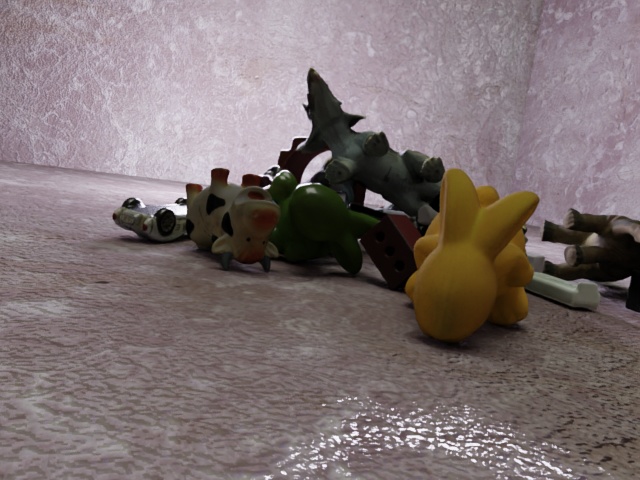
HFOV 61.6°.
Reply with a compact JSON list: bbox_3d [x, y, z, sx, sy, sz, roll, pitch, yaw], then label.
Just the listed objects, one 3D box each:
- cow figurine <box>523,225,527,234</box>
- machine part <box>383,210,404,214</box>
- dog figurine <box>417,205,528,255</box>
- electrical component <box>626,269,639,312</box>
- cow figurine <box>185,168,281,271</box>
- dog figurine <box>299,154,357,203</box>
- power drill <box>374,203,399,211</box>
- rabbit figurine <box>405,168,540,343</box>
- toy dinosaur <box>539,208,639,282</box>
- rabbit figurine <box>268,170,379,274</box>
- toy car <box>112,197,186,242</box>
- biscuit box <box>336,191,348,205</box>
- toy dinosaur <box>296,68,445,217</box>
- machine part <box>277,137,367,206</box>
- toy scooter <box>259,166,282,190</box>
[{"bbox_3d":[0.270,0.001,0.934,0.167,0.098,0.068,8,13,1],"label":"cow figurine"},{"bbox_3d":[0.198,-0.009,1.019,0.243,0.079,0.079,10,7,7],"label":"machine part"},{"bbox_3d":[0.246,0.010,0.734,0.190,0.121,0.173,5,9,-34],"label":"dog figurine"},{"bbox_3d":[0.486,0.077,0.714,0.115,0.058,0.134,8,6,-13],"label":"electrical component"},{"bbox_3d":[-0.114,-0.023,0.683,0.085,0.127,0.195,4,-6,-33],"label":"cow figurine"},{"bbox_3d":[0.002,-0.109,1.040,0.192,0.219,0.108,9,3,4],"label":"dog figurine"},{"bbox_3d":[0.178,-0.079,1.176,0.086,0.207,0.232,42,3,6],"label":"power drill"},{"bbox_3d":[0.139,0.023,0.486,0.122,0.162,0.173,23,30,19],"label":"rabbit figurine"},{"bbox_3d":[0.468,0.024,0.877,0.199,0.105,0.471,5,-5,11],"label":"toy dinosaur"},{"bbox_3d":[-0.006,-0.017,0.704,0.159,0.121,0.170,29,-10,-5],"label":"rabbit figurine"},{"bbox_3d":[-0.221,-0.030,0.808,0.074,0.056,0.201,17,11,20],"label":"toy car"},{"bbox_3d":[-0.058,-0.037,0.842,0.203,0.062,0.059,0,31,6],"label":"biscuit box"},{"bbox_3d":[0.117,-0.121,0.916,0.404,0.131,0.192,31,16,-16],"label":"toy dinosaur"},{"bbox_3d":[0.001,-0.118,1.177,0.202,0.200,0.087,12,6,32],"label":"machine part"},{"bbox_3d":[-0.108,-0.062,0.956,0.135,0.075,0.184,-31,32,-1],"label":"toy scooter"}]
